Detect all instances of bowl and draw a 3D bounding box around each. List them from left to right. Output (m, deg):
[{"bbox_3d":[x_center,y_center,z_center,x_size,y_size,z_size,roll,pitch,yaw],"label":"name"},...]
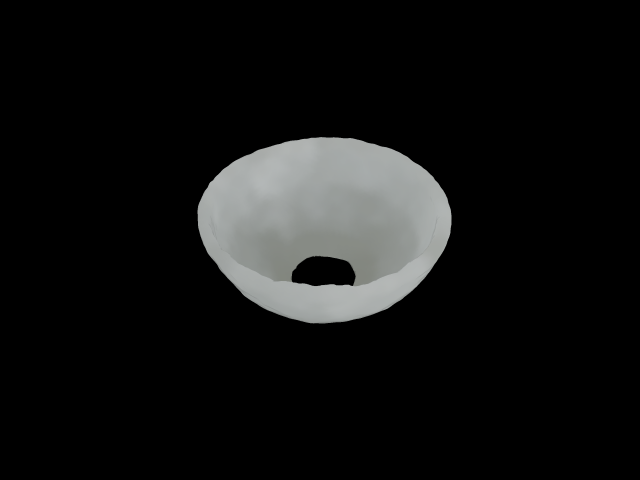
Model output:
[{"bbox_3d":[0.004,0.001,0.400,0.167,0.075,0.167,0,42,0],"label":"bowl"}]
